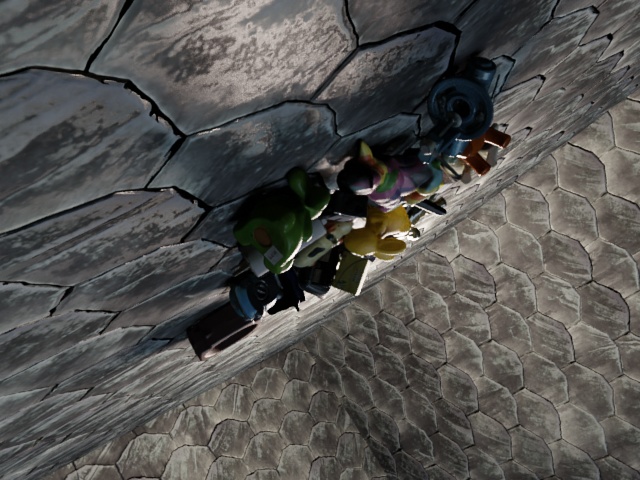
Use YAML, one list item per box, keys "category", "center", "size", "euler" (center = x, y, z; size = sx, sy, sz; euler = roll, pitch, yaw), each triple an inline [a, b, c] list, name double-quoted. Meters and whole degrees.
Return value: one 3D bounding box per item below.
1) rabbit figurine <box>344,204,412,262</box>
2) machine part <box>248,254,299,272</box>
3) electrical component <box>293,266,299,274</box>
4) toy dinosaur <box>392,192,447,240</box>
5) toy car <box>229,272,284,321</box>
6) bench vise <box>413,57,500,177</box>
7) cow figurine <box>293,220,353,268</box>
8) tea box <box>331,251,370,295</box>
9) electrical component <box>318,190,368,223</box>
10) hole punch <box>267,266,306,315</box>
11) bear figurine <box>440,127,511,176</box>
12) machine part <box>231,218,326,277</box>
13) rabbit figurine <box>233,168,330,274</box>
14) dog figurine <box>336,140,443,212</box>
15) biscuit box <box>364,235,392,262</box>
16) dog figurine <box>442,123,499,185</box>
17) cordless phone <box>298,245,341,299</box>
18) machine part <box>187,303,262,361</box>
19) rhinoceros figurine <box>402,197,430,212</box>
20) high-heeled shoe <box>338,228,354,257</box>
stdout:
- category: "rabbit figurine"
  center: [0.136, -0.018, 1.330]
  size: [0.173, 0.162, 0.122]
  euler: [-40, 177, -28]
- category: "machine part"
  center: [-0.113, 0.041, 1.180]
  size: [0.139, 0.039, 0.084]
  euler: [-16, 177, 40]
- category: "electrical component"
  center: [-0.054, 0.091, 1.469]
  size: [0.045, 0.102, 0.078]
  euler: [-34, 141, 5]
- category: "toy dinosaur"
  center: [0.237, -0.047, 1.669]
  size: [0.198, 0.105, 0.471]
  euler: [-12, 147, -44]
- category: "toy car"
  center: [-0.170, 0.130, 1.327]
  size: [0.103, 0.109, 0.161]
  euler: [-15, -167, 37]
- category: "bench vise"
  center: [0.232, -0.201, 0.960]
  size: [0.240, 0.129, 0.223]
  euler: [-46, 170, -37]
- category: "cow figurine"
  center: [-0.003, -0.004, 1.259]
  size: [0.195, 0.085, 0.127]
  euler: [-37, 172, 28]
- category: "tea box"
  center: [0.082, 0.087, 1.386]
  size: [0.169, 0.068, 0.098]
  euler: [28, 81, -83]
- category: "electrical component"
  center: [0.033, -0.062, 1.025]
  size: [0.075, 0.047, 0.119]
  euler: [10, 171, -26]
- category: "hole punch"
  center: [-0.092, 0.126, 1.424]
  size: [0.116, 0.142, 0.092]
  euler: [-25, 172, 34]
- category: "bear figurine"
  center: [0.330, -0.213, 1.206]
  size: [0.196, 0.132, 0.120]
  euler: [-23, 149, -59]
- category: "machine part"
  center: [-0.076, -0.001, 1.087]
  size: [0.243, 0.079, 0.079]
  euler: [-34, 168, -5]
- category: "rabbit figurine"
  center: [-0.051, -0.054, 0.942]
  size: [0.170, 0.121, 0.159]
  euler: [-47, 173, -44]
- category: "dog figurine"
  center: [0.136, -0.131, 1.036]
  size: [0.192, 0.108, 0.219]
  euler: [-18, 168, 15]
- category: "biscuit box"
  center: [0.164, -0.025, 1.470]
  size: [0.062, 0.059, 0.203]
  euler: [-52, -176, 39]
- category: "dog figurine"
  center: [0.390, -0.231, 1.398]
  size: [0.172, 0.121, 0.190]
  euler: [-34, -178, 15]
- category: "cordless phone"
  center: [0.011, 0.084, 1.432]
  size: [0.184, 0.089, 0.146]
  euler: [59, 44, -69]
- category: "machine part"
  center: [-0.273, 0.252, 1.532]
  size: [0.201, 0.087, 0.201]
  euler: [-31, 168, -20]
- category: "rhinoceros figurine"
  center: [0.232, -0.122, 1.442]
  size: [0.112, 0.073, 0.190]
  euler: [-51, 160, 22]
- category: "high-heeled shoe"
  center: [0.062, 0.000, 1.546]
  size: [0.248, 0.145, 0.086]
  euler: [13, 94, -40]
